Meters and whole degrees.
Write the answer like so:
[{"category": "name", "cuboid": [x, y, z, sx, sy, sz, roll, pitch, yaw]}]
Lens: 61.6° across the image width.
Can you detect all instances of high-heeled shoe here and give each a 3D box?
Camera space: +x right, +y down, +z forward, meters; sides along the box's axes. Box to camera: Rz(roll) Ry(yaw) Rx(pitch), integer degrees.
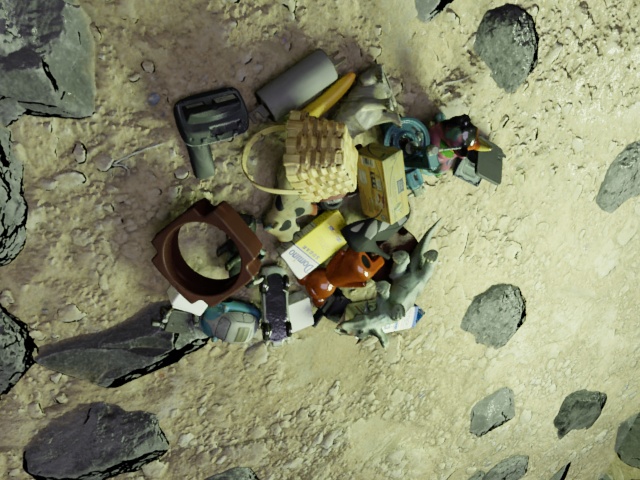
[{"category": "high-heeled shoe", "cuboid": [0.139, -0.055, 1.347, 0.145, 0.249, 0.086, 33, 137, -11]}]

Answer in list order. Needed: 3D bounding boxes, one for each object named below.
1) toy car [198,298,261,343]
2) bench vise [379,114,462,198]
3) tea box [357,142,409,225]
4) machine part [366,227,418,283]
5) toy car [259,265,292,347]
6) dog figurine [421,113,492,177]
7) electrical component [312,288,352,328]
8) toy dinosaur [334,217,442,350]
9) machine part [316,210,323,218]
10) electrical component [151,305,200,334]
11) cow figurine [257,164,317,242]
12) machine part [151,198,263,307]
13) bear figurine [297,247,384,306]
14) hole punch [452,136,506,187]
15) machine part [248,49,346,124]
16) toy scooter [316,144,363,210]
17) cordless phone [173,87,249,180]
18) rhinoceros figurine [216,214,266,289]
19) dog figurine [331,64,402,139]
[{"category": "toy car", "cuboid": [-0.212, 0.209, 1.319, 0.161, 0.103, 0.109, 15, 108, -30]}, {"category": "bench vise", "cuboid": [0.217, -0.192, 1.260, 0.129, 0.241, 0.223, -18, 106, -14]}, {"category": "tea box", "cuboid": [0.143, -0.131, 1.248, 0.068, 0.098, 0.169, -34, 130, -28]}, {"category": "machine part", "cuboid": [0.195, 0.044, 1.471, 0.179, 0.056, 0.179, -13, 120, -23]}, {"category": "toy car", "cuboid": [-0.111, 0.164, 1.332, 0.073, 0.056, 0.201, -3, 88, -16]}, {"category": "dog figurine", "cuboid": [0.314, -0.219, 1.297, 0.108, 0.219, 0.191, -15, 120, -16]}, {"category": "electrical component", "cuboid": [0.025, 0.188, 1.446, 0.047, 0.075, 0.119, 30, 95, -35]}, {"category": "toy dinosaur", "cuboid": [0.214, 0.130, 1.418, 0.405, 0.131, 0.192, -46, 163, -23]}, {"category": "machine part", "cuboid": [-0.003, -0.004, 1.356, 0.084, 0.039, 0.138, 21, 102, -38]}, {"category": "electrical component", "cuboid": [-0.339, 0.188, 1.278, 0.102, 0.045, 0.078, 22, 102, -34]}, {"category": "cow figurine", "cuboid": [-0.075, -0.087, 1.247, 0.127, 0.086, 0.194, -2, 112, -24]}, {"category": "machine part", "cuboid": [-0.241, 0.027, 1.161, 0.201, 0.087, 0.201, -35, 104, 20]}, {"category": "bear figurine", "cuboid": [0.049, 0.082, 1.384, 0.196, 0.132, 0.120, -29, 106, 34]}, {"category": "hole punch", "cuboid": [0.429, -0.208, 1.454, 0.142, 0.092, 0.115, 19, 76, -30]}, {"category": "machine part", "cuboid": [-0.051, -0.327, 1.141, 0.243, 0.079, 0.079, -36, 126, -5]}, {"category": "toy scooter", "cuboid": [0.061, -0.155, 1.288, 0.184, 0.075, 0.135, -19, 122, -21]}, {"category": "cordless phone", "cuboid": [-0.217, -0.214, 1.126, 0.147, 0.089, 0.184, -19, 133, -18]}, {"category": "rhinoceros figurine", "cuboid": [-0.182, 0.027, 1.264, 0.112, 0.073, 0.190, -16, 121, -28]}, {"category": "dog figurine", "cuboid": [0.072, -0.300, 1.221, 0.191, 0.172, 0.121, -17, 144, 18]}]
